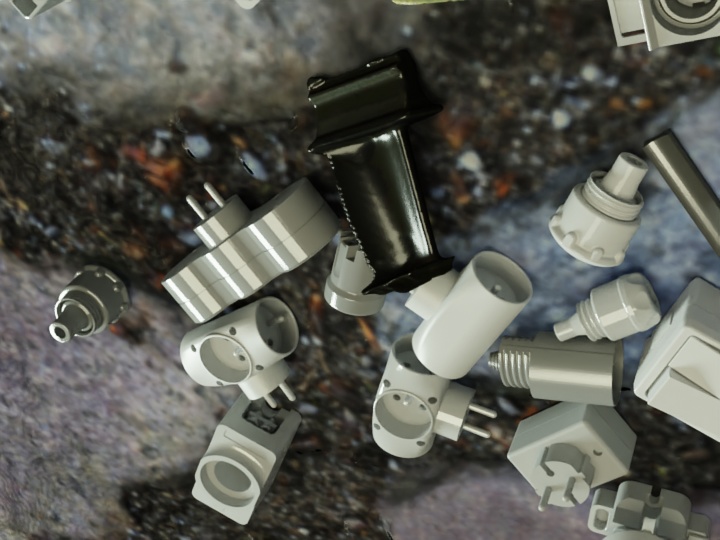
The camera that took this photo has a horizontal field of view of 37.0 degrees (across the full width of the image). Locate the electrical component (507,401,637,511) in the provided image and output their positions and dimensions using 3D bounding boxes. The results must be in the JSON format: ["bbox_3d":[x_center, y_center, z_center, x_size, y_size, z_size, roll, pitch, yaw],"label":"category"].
[{"bbox_3d":[0.132,0.125,0.691,0.066,0.076,0.047,-33,103,36],"label":"electrical component"}]

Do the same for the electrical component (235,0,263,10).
[{"bbox_3d":[-0.069,-0.195,0.588,0.050,0.055,0.089,-34,103,36],"label":"electrical component"}]

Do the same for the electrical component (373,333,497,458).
[{"bbox_3d":[0.053,0.091,0.726,0.079,0.044,0.077,19,127,11],"label":"electrical component"}]

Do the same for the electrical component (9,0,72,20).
[{"bbox_3d":[-0.188,-0.223,0.624,0.109,0.056,0.108,-33,104,36],"label":"electrical component"}]

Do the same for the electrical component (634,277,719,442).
[{"bbox_3d":[0.216,0.062,0.622,0.096,0.061,0.061,29,128,4],"label":"electrical component"}]

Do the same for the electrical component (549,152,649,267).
[{"bbox_3d":[0.139,-0.036,0.605,0.048,0.048,0.062,29,121,5],"label":"electrical component"}]

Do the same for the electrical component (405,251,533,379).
[{"bbox_3d":[0.055,0.019,0.678,0.079,0.043,0.077,35,128,0],"label":"electrical component"}]

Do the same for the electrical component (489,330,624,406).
[{"bbox_3d":[0.121,0.060,0.675,0.081,0.043,0.043,4,122,23],"label":"electrical component"}]

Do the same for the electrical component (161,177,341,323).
[{"bbox_3d":[-0.084,-0.024,0.708,0.138,0.052,0.073,-30,105,35],"label":"electrical component"}]

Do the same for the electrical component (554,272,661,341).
[{"bbox_3d":[0.146,0.027,0.643,0.061,0.035,0.035,-25,109,24],"label":"electrical component"}]

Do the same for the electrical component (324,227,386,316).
[{"bbox_3d":[0.000,0.000,0.694,0.040,0.040,0.046,19,121,12],"label":"electrical component"}]

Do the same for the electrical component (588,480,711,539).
[{"bbox_3d":[0.189,0.182,0.715,0.078,0.057,0.058,13,125,17],"label":"electrical component"}]

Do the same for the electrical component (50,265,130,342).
[{"bbox_3d":[-0.203,0.029,0.789,0.048,0.062,0.048,12,125,17],"label":"electrical component"}]

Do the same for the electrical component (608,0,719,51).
[{"bbox_3d":[0.149,-0.174,0.499,0.079,0.063,0.121,-6,118,27],"label":"electrical component"}]

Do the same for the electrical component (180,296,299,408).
[{"bbox_3d":[-0.076,0.065,0.767,0.077,0.044,0.079,-24,109,34],"label":"electrical component"}]

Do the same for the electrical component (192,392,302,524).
[{"bbox_3d":[-0.088,0.144,0.816,0.050,0.055,0.089,28,128,5],"label":"electrical component"}]
